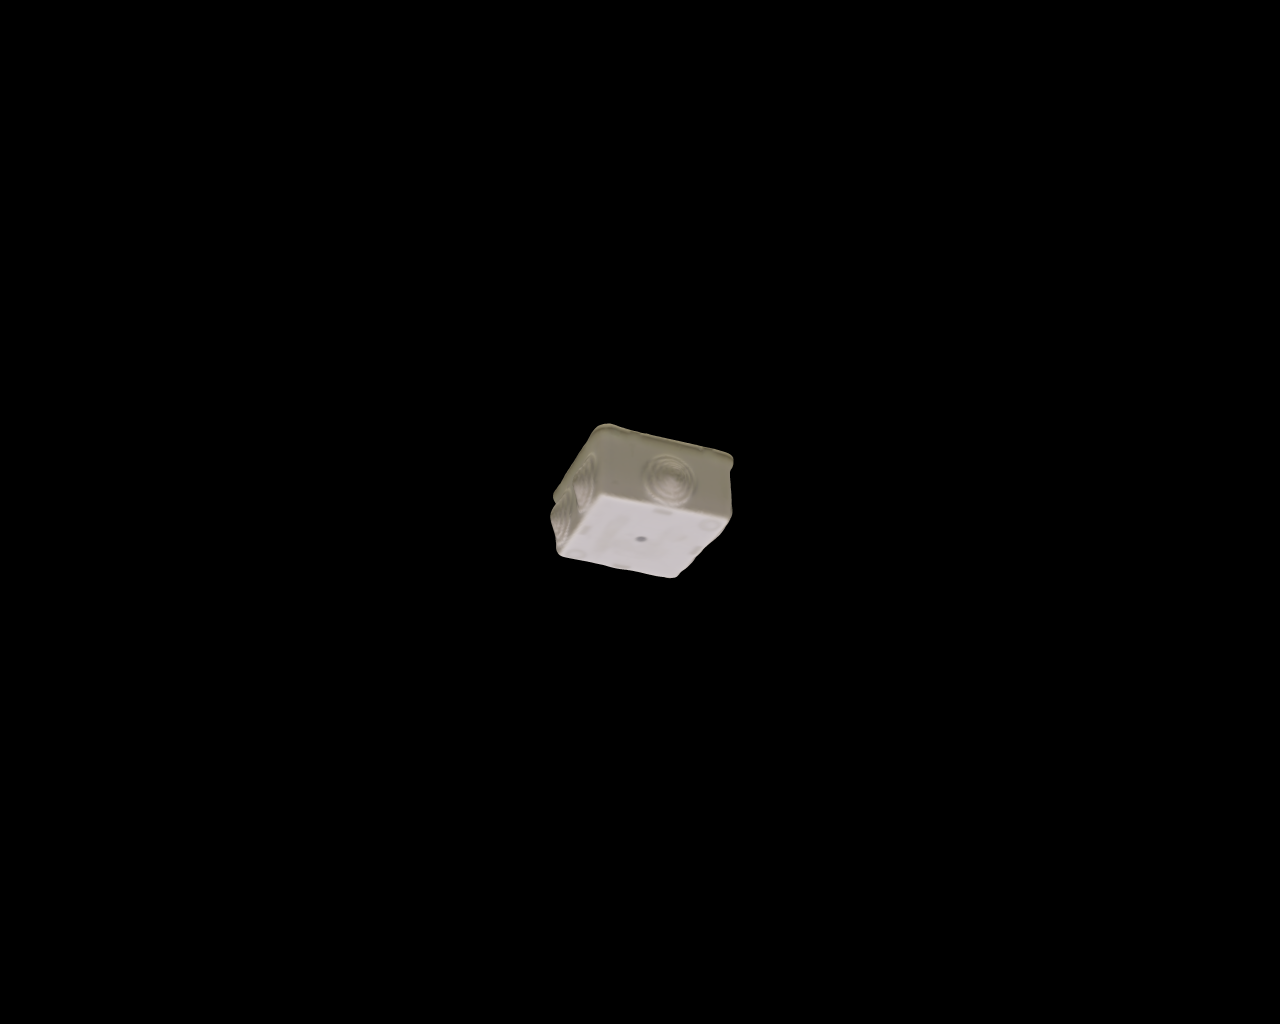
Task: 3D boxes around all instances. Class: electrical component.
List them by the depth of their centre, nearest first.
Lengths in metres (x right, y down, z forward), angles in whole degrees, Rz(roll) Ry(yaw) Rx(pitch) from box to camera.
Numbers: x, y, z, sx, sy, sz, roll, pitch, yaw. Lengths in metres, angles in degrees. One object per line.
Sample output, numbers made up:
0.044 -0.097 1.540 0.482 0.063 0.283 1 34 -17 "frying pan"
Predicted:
0.001 -0.003 0.650 0.100 0.048 0.099 12 -33 -19 "electrical component"
